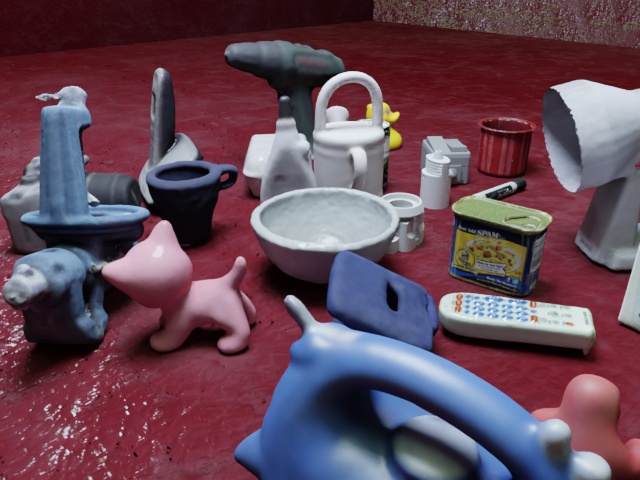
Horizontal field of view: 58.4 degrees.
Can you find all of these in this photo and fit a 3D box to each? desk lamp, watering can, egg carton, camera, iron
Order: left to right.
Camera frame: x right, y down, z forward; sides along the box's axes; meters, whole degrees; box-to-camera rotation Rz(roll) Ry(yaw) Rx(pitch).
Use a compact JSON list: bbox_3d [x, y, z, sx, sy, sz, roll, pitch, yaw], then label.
[{"bbox_3d":[-0.315,-0.057,0.746,0.136,0.101,0.143,1,27,2],"label":"camera"},{"bbox_3d":[-0.065,-0.122,0.911,0.107,0.069,0.150,-2,27,-3],"label":"egg carton"},{"bbox_3d":[0.036,-0.137,0.799,0.101,0.194,0.172,-16,30,-28],"label":"watering can"},{"bbox_3d":[0.073,0.126,0.331,0.257,0.141,0.119,16,31,30],"label":"iron"},{"bbox_3d":[0.354,-0.080,0.659,0.203,0.214,0.118,0,27,0],"label":"desk lamp"}]

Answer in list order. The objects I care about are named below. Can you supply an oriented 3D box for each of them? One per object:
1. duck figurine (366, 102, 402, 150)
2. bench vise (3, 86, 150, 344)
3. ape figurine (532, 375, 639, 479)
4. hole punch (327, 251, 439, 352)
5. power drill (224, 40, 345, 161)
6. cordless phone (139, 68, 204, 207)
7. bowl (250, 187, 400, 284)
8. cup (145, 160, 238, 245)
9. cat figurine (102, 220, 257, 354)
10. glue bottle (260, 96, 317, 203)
[{"bbox_3d":[0.104,-0.217,1.081,0.104,0.086,0.077,-3,27,-5],"label":"duck figurine"},{"bbox_3d":[-0.228,-0.024,0.546,0.122,0.220,0.207,-8,27,-14],"label":"bench vise"},{"bbox_3d":[0.176,0.129,0.378,0.076,0.092,0.077,-23,34,-37],"label":"ape figurine"},{"bbox_3d":[0.055,0.065,0.509,0.101,0.091,0.108,2,27,6],"label":"hole punch"},{"bbox_3d":[-0.056,-0.239,0.989,0.230,0.208,0.075,-21,33,-35],"label":"power drill"},{"bbox_3d":[-0.223,-0.148,0.833,0.094,0.185,0.147,-13,29,-23],"label":"cordless phone"},{"bbox_3d":[0.006,0.002,0.654,0.167,0.075,0.167,0,26,0],"label":"bowl"},{"bbox_3d":[-0.158,-0.047,0.733,0.118,0.095,0.091,-17,31,-30],"label":"cup"},{"bbox_3d":[-0.127,0.040,0.530,0.128,0.118,0.067,-1,27,-1],"label":"cat figurine"},{"bbox_3d":[-0.042,-0.102,0.754,0.078,0.173,0.037,-1,27,-1],"label":"glue bottle"}]
